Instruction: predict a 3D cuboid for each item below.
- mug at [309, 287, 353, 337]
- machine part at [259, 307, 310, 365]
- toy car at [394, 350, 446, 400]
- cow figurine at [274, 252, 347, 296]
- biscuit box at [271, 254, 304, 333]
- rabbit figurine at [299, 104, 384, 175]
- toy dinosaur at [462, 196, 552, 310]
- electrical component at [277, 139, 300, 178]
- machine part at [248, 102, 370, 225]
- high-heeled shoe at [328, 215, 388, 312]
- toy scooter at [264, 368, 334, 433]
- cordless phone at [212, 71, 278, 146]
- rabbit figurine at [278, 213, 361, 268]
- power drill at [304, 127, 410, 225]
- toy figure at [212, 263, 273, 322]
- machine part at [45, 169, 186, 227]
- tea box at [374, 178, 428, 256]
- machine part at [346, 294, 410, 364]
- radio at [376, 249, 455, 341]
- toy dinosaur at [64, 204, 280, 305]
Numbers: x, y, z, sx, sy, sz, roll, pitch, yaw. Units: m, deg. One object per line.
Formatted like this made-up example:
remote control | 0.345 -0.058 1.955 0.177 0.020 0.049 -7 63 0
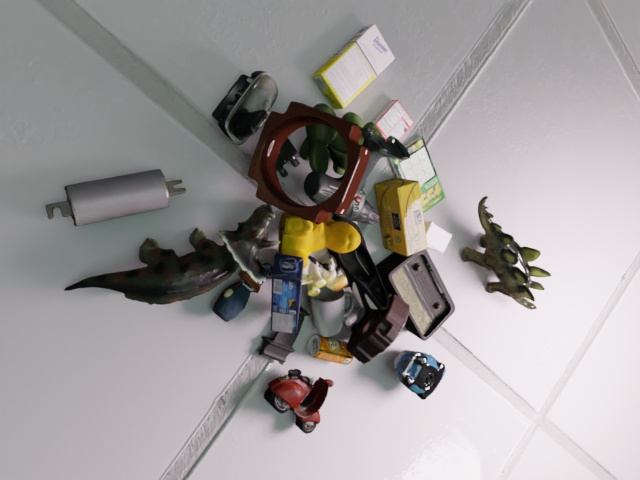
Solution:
mug | 0.027 0.165 1.256 0.109 0.081 0.107 -14 118 -31
machine part | -0.080 0.212 1.228 0.084 0.039 0.139 32 87 -24
toy car | 0.243 0.334 1.387 0.161 0.103 0.109 33 87 -40
cow figurine | -0.021 0.071 1.205 0.167 0.098 0.068 7 142 -29
biscuit box | -0.069 0.114 1.114 0.059 0.063 0.202 7 138 -1
rabbit figurine | 0.023 -0.220 1.143 0.159 0.121 0.170 -48 136 14
toy dinosaur | 0.482 0.047 1.399 0.105 0.199 0.470 -50 120 -13
electrical component | -0.084 -0.183 1.144 0.063 0.021 0.093 -43 124 -13
machine part | -0.020 -0.145 1.028 0.201 0.201 0.087 -69 165 9
high-heeled shoe | 0.091 0.043 1.218 0.086 0.145 0.248 -22 112 -23
toy scooter | -0.039 0.361 1.261 0.135 0.075 0.183 -48 121 -10
cordless phone | -0.121 -0.254 1.017 0.088 0.184 0.146 38 82 -25
rabbit figurine | -0.002 -0.003 1.152 0.173 0.162 0.121 0 101 -5
power drill | 0.093 -0.129 1.138 0.232 0.086 0.207 14 133 -38
toy figure | -0.163 0.104 1.147 0.058 0.064 0.154 39 74 9
machine part | -0.370 -0.079 0.986 0.243 0.079 0.079 -15 108 -23
tea box | 0.193 -0.057 1.279 0.068 0.098 0.169 -18 107 -24
machine part | 0.134 0.204 1.261 0.056 0.179 0.179 41 80 -6
radio | 0.244 0.128 1.360 0.131 0.073 0.229 -38 116 -15
toy dinosaur | -0.256 0.059 1.011 0.405 0.192 0.131 -24 109 -23
